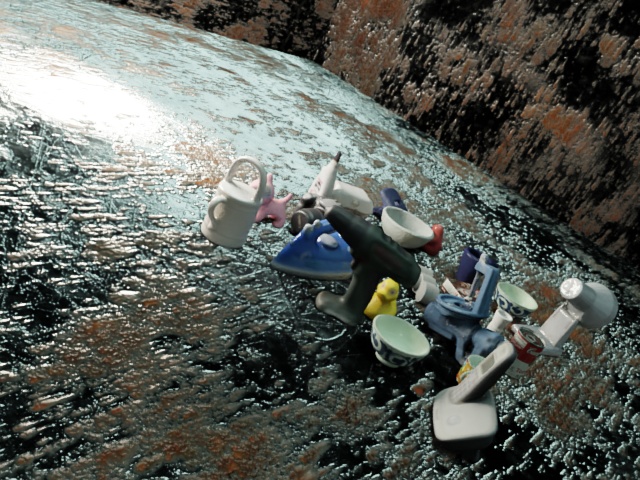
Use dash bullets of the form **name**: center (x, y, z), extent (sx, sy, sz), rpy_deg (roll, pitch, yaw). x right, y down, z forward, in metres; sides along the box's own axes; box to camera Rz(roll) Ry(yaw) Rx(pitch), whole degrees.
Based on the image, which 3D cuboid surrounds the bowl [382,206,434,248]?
- **bowl**: center (0.245, -0.025, 1.681), extent (0.168, 0.074, 0.167), rpy_deg (23, 24, -11)

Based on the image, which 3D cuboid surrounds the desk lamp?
- **desk lamp**: center (0.643, 0.195, 1.485), extent (0.204, 0.213, 0.117), rpy_deg (10, 29, -34)

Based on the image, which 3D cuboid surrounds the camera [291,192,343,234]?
- **camera**: center (-0.015, -0.064, 1.450), extent (0.142, 0.101, 0.137), rpy_deg (41, 27, 29)

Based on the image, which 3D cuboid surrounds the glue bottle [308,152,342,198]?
- **glue bottle**: center (0.019, -0.173, 1.618), extent (0.037, 0.173, 0.078), rpy_deg (9, 30, -37)

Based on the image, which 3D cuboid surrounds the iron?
- **iron**: center (0.012, 0.005, 1.287), extent (0.259, 0.141, 0.118), rpy_deg (0, 35, -47)

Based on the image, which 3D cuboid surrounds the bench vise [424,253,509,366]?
- **bench vise**: center (0.350, 0.154, 1.247), extent (0.207, 0.219, 0.122), rpy_deg (38, 26, 23)

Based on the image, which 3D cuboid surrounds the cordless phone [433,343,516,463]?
- **cordless phone**: center (0.273, 0.267, 0.977), extent (0.094, 0.185, 0.147), rpy_deg (26, 23, -3)

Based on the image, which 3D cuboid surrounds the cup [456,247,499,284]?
- **cup**: center (0.446, 0.085, 1.647), extent (0.118, 0.095, 0.091), rpy_deg (19, 25, -19)

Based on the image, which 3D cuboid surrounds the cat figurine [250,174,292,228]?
- **cat figurine**: center (-0.126, -0.101, 1.385), extent (0.128, 0.117, 0.067), rpy_deg (12, 28, -32)

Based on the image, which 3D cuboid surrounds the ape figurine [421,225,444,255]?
- **ape figurine**: center (0.341, -0.007, 1.727), extent (0.076, 0.092, 0.078), rpy_deg (42, 27, 30)

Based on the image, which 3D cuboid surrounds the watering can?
- **watering can**: center (-0.170, -0.090, 1.219), extent (0.101, 0.194, 0.173), rpy_deg (27, 23, 0)

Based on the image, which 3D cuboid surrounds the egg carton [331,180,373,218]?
- **egg carton**: center (0.085, -0.119, 1.708), extent (0.151, 0.069, 0.107), rpy_deg (16, 26, -24)

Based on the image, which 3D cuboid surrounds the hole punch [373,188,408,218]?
- **hole punch**: center (0.231, -0.106, 1.810), extent (0.101, 0.091, 0.109), rpy_deg (38, 25, 22)

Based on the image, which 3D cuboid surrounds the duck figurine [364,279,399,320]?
- **duck figurine**: center (0.144, 0.124, 1.256), extent (0.077, 0.086, 0.105), rpy_deg (37, 25, 20)

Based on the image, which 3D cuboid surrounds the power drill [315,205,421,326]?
- **power drill**: center (0.076, 0.061, 1.156), extent (0.230, 0.208, 0.075), rpy_deg (25, 23, -5)
